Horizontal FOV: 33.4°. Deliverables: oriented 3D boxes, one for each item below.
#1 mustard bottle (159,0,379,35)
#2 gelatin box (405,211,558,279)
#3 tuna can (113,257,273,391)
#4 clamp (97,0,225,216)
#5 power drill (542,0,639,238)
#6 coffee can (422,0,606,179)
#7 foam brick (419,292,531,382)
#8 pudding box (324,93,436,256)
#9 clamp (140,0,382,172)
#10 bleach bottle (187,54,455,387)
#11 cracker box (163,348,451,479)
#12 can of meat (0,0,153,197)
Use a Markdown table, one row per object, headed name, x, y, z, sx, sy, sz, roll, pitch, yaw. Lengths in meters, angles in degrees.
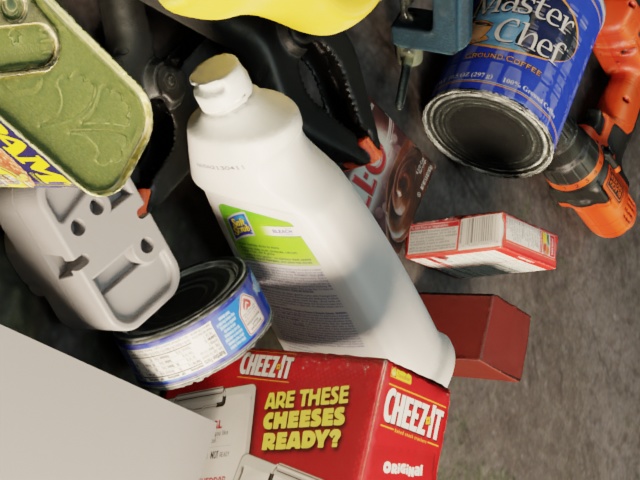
| name | x | y | z | sx | sy | sz | roll | pitch | yaw |
| --- | --- | --- | --- | --- | --- | --- | --- | --- | --- |
| mustard bottle | -0.014 | -0.164 | 0.596 | 0.191 | 0.058 | 0.096 | -2 | 73 | -47 |
| gelatin box | 0.119 | 0.004 | 0.791 | 0.073 | 0.089 | 0.030 | 19 | 71 | -44 |
| tuna can | -0.071 | 0.045 | 0.595 | 0.086 | 0.086 | 0.033 | -43 | 116 | -38 |
| clamp | -0.090 | -0.092 | 0.618 | 0.120 | 0.039 | 0.171 | 10 | 81 | -44 |
| power drill | 0.244 | -0.119 | 0.945 | 0.184 | 0.057 | 0.187 | 42 | 62 | -45 |
| coffee can | 0.150 | -0.133 | 0.820 | 0.102 | 0.103 | 0.140 | 45 | 59 | -35 |
| foam brick | 0.106 | 0.070 | 0.783 | 0.052 | 0.078 | 0.051 | 30 | 68 | -41 |
| pudding box | 0.024 | -0.031 | 0.730 | 0.090 | 0.039 | 0.113 | 42 | 59 | -35 |
| clamp | -0.023 | -0.134 | 0.650 | 0.210 | 0.036 | 0.164 | 49 | 48 | -29 |
| bleach bottle | -0.004 | 0.001 | 0.629 | 0.068 | 0.103 | 0.250 | -61 | 139 | -38 |
| cracker box | -0.029 | 0.170 | 0.577 | 0.072 | 0.164 | 0.213 | 29 | 68 | -44 |
| can of meat | -0.139 | -0.064 | 0.468 | 0.102 | 0.084 | 0.057 | 46 | 58 | -43 |
